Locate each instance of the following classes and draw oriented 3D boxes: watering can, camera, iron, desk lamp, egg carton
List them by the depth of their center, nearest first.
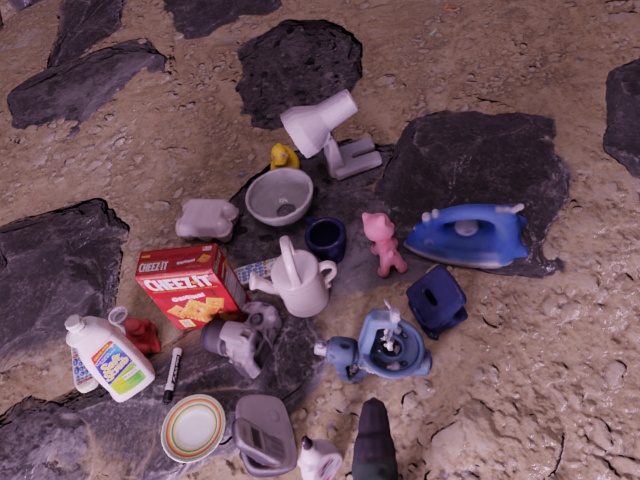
[{"bbox_3d":[-0.055,0.072,1.162,0.173,0.194,0.100,-32,52,-9],"label":"watering can"},{"bbox_3d":[-0.167,0.188,1.165,0.136,0.101,0.143,11,57,23],"label":"camera"},{"bbox_3d":[0.294,-0.026,1.176,0.257,0.142,0.118,-1,54,15],"label":"iron"},{"bbox_3d":[0.027,-0.252,1.373,0.203,0.214,0.117,-21,51,-1],"label":"desk lamp"},{"bbox_3d":[-0.273,-0.047,1.392,0.150,0.069,0.107,1,54,16],"label":"egg carton"}]

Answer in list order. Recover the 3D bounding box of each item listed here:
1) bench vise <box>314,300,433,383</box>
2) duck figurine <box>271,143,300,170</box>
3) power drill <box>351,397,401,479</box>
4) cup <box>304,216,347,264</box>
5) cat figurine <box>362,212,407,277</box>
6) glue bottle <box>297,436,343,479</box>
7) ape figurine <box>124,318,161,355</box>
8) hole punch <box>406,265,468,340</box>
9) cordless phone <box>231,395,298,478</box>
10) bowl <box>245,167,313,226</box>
[{"bbox_3d":[0.089,0.192,1.015,0.207,0.220,0.121,-17,51,3],"label":"bench vise"},{"bbox_3d":[-0.096,-0.209,1.456,0.077,0.086,0.104,-6,52,11],"label":"duck figurine"},{"bbox_3d":[0.091,0.385,0.875,0.075,0.209,0.229,-5,53,12],"label":"power drill"},{"bbox_3d":[0.012,0.005,1.259,0.092,0.095,0.117,-37,53,-13],"label":"cup"},{"bbox_3d":[0.134,-0.003,1.216,0.067,0.118,0.127,-19,51,1],"label":"cat figurine"},{"bbox_3d":[-0.007,0.358,0.945,0.037,0.173,0.078,24,63,29],"label":"glue bottle"},{"bbox_3d":[-0.386,0.199,1.221,0.076,0.092,0.078,6,55,19],"label":"ape figurine"},{"bbox_3d":[0.226,0.120,1.116,0.101,0.091,0.108,-26,51,-5],"label":"hole punch"},{"bbox_3d":[-0.110,0.323,0.992,0.094,0.185,0.147,-22,51,-1],"label":"cordless phone"},{"bbox_3d":[-0.089,-0.091,1.372,0.167,0.075,0.167,-7,52,10],"label":"bowl"}]
